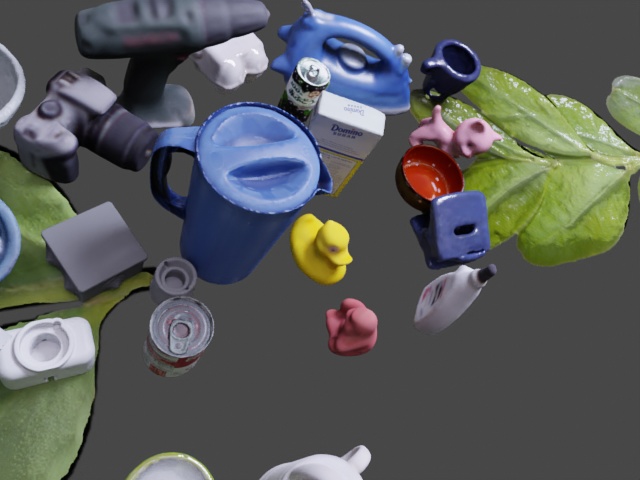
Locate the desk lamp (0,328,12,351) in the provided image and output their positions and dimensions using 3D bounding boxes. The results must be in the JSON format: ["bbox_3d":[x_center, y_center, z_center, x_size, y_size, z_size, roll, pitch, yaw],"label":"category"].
[{"bbox_3d":[-0.382,0.100,0.503,0.203,0.213,0.118,32,57,-4],"label":"desk lamp"}]

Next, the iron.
[{"bbox_3d":[0.059,-0.294,0.928,0.259,0.141,0.118,15,60,-15],"label":"iron"}]

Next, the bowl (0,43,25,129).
[{"bbox_3d":[-0.450,-0.176,0.697,0.168,0.074,0.167,10,62,-18],"label":"bowl"}]

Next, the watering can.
[{"bbox_3d":[-0.005,0.279,0.581,0.101,0.193,0.173,29,57,-6],"label":"watering can"}]

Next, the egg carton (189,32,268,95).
[{"bbox_3d":[-0.158,-0.299,0.884,0.150,0.069,0.107,46,57,5],"label":"egg carton"}]

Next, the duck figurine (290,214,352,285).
[{"bbox_3d":[0.007,0.003,0.790,0.078,0.086,0.104,-24,76,-30],"label":"duck figurine"}]

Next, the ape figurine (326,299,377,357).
[{"bbox_3d":[0.046,0.113,0.747,0.076,0.092,0.078,40,57,1],"label":"ape figurine"}]

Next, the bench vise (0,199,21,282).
[{"bbox_3d":[-0.380,-0.037,0.570,0.122,0.219,0.207,-21,74,-29],"label":"bench vise"}]

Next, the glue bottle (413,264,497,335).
[{"bbox_3d":[0.186,0.070,0.778,0.037,0.173,0.078,25,58,-9],"label":"glue bottle"}]

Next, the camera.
[{"bbox_3d":[-0.288,-0.140,0.731,0.137,0.100,0.143,30,57,-6],"label":"camera"}]

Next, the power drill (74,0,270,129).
[{"bbox_3d":[-0.197,-0.237,0.753,0.230,0.208,0.075,-9,68,-26],"label":"power drill"}]

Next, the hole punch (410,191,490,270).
[{"bbox_3d":[0.211,-0.015,0.880,0.109,0.091,0.101,-10,69,-26],"label":"hole punch"}]

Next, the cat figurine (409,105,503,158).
[{"bbox_3d":[0.231,-0.177,0.954,0.128,0.117,0.067,34,57,-3],"label":"cat figurine"}]

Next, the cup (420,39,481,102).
[{"bbox_3d":[0.214,-0.291,1.018,0.118,0.094,0.091,-14,71,-27],"label":"cup"}]
